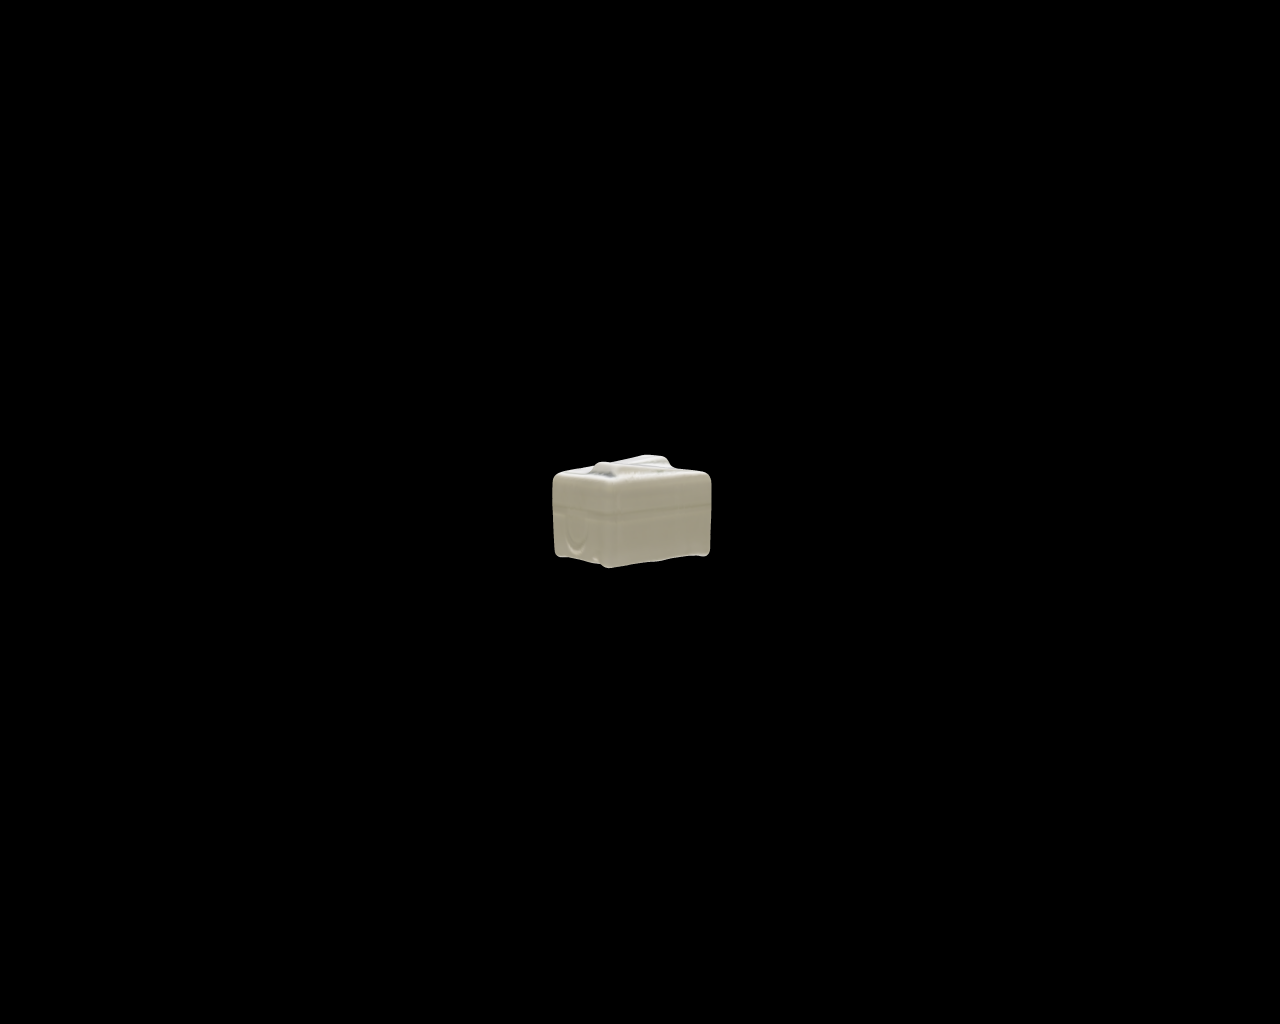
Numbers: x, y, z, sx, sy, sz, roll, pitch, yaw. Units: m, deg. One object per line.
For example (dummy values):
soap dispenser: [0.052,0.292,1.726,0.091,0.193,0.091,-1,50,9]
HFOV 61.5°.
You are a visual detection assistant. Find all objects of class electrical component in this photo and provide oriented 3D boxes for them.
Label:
electrical component: [0.001,-0.003,0.650,0.096,0.061,0.062,-6,9,-36]
